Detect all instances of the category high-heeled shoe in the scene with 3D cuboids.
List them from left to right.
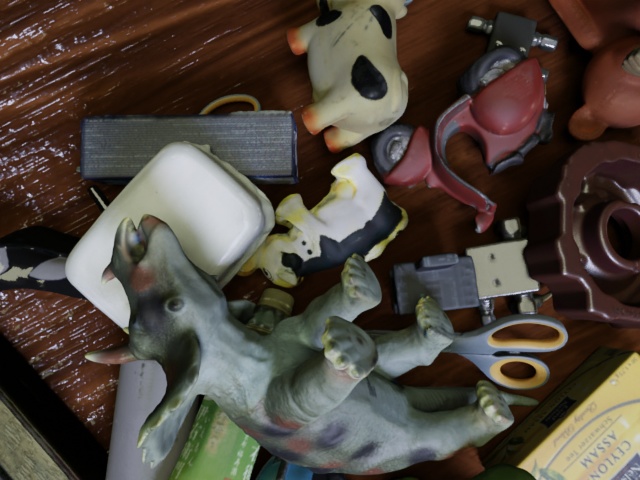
[{"bbox_3d":[-0.258,0.051,0.528,0.249,0.086,0.145,-29,101,8],"label":"high-heeled shoe"}]

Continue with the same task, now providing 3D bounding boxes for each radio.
[{"bbox_3d":[-0.319,0.191,0.507,0.131,0.073,0.229,-44,83,-3],"label":"radio"}]

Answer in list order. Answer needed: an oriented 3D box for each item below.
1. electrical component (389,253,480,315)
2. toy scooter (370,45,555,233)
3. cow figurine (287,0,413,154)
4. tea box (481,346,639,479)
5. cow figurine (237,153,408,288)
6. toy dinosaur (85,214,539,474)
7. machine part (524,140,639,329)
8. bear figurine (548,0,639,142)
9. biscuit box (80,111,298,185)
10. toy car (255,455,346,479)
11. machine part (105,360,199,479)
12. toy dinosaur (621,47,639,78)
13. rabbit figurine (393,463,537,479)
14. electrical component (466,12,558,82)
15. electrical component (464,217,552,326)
[{"bbox_3d":[0.103,0.040,0.483,0.075,0.119,0.047,-7,83,-1],"label":"electrical component"},{"bbox_3d":[0.152,-0.088,0.515,0.184,0.075,0.135,-36,82,4],"label":"toy scooter"},{"bbox_3d":[0.039,-0.191,0.515,0.127,0.085,0.195,-17,64,18],"label":"cow figurine"},{"bbox_3d":[0.245,0.189,0.488,0.169,0.068,0.098,-45,84,-3],"label":"tea box"},{"bbox_3d":[-0.002,-0.001,0.520,0.167,0.068,0.098,-38,90,-1],"label":"cow figurine"},{"bbox_3d":[0.014,0.125,0.425,0.192,0.131,0.404,-36,127,26],"label":"toy dinosaur"},{"bbox_3d":[0.269,-0.003,0.491,0.179,0.056,0.179,3,80,-16],"label":"machine part"},{"bbox_3d":[0.284,-0.201,0.499,0.120,0.132,0.196,-3,78,7],"label":"bear figurine"},{"bbox_3d":[-0.123,-0.086,0.518,0.203,0.059,0.062,0,88,2],"label":"biscuit box"},{"bbox_3d":[-0.018,0.260,0.482,0.103,0.109,0.161,-22,98,23],"label":"toy car"},{"bbox_3d":[-0.155,0.189,0.499,0.079,0.079,0.243,6,84,3],"label":"machine part"},{"bbox_3d":[0.404,-0.192,0.446,0.471,0.105,0.198,13,97,-27],"label":"toy dinosaur"},{"bbox_3d":[0.106,0.243,0.417,0.121,0.159,0.170,30,127,10],"label":"rabbit figurine"},{"bbox_3d":[0.193,-0.197,0.552,0.094,0.021,0.063,18,86,4],"label":"electrical component"},{"bbox_3d":[0.182,0.030,0.519,0.078,0.045,0.102,-17,82,14],"label":"electrical component"}]
